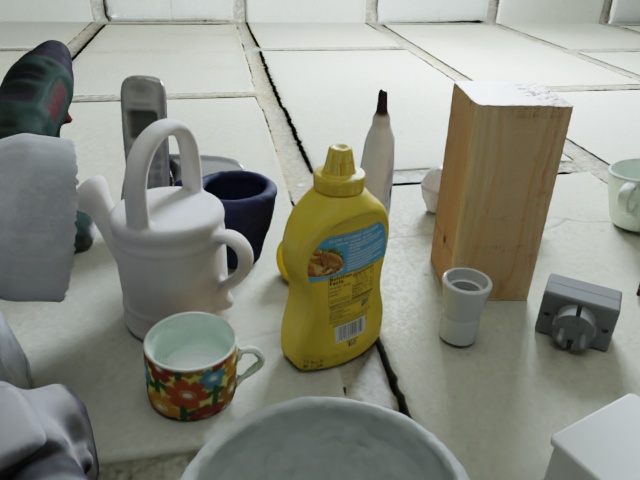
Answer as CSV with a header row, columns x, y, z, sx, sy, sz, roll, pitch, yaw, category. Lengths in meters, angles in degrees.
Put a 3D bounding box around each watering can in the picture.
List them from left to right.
x,y,z,sx,sy,sz,roll,pitch,yaw,category
-0.142,-0.012,0.512,0.173,0.194,0.101,2,29,1,watering can

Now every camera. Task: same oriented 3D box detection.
x,y,z,sx,sy,sz,roll,pitch,yaw,category
-0.179,0.152,0.311,0.143,0.101,0.136,-24,38,-38,camera

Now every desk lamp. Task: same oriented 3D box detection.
x,y,z,sx,sy,sz,roll,pitch,yaw,category
-0.263,0.034,0.402,0.204,0.214,0.117,-12,32,-24,desk lamp

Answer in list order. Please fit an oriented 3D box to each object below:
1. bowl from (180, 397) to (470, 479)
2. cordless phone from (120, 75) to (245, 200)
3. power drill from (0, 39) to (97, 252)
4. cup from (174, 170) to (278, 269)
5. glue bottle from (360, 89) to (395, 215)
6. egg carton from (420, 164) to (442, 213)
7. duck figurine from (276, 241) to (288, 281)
x,y,z,sx,sy,sz,roll,pitch,yaw,category
0.003,0.171,0.316,0.167,0.075,0.167,2,29,-1,bowl
-0.162,-0.095,0.669,0.147,0.185,0.094,0,29,-2,cordless phone
-0.305,-0.099,0.643,0.076,0.208,0.229,-4,30,-10,power drill
-0.105,-0.020,0.631,0.117,0.095,0.092,10,30,14,cup
0.072,-0.099,0.702,0.037,0.173,0.078,10,30,14,glue bottle
0.212,-0.060,0.749,0.149,0.069,0.107,26,37,36,egg carton
0.006,0.002,0.607,0.104,0.086,0.077,2,29,1,duck figurine
